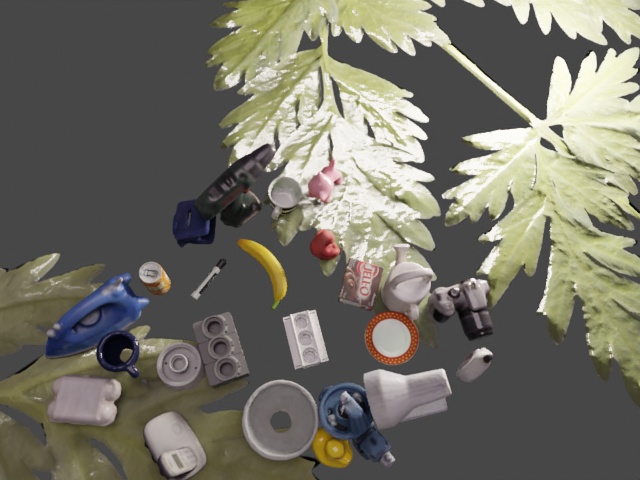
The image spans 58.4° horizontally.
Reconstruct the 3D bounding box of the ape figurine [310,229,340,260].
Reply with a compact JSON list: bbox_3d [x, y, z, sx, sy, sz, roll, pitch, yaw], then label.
[{"bbox_3d":[0.013,0.005,1.409,0.076,0.092,0.078,-7,70,-5],"label":"ape figurine"}]

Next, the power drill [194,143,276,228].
[{"bbox_3d":[-0.195,-0.118,1.381,0.230,0.208,0.075,-41,76,-16],"label":"power drill"}]

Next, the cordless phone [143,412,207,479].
[{"bbox_3d":[-0.311,0.429,1.183,0.094,0.185,0.147,-36,75,-15],"label":"cordless phone"}]

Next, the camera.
[{"bbox_3d":[0.348,0.170,1.362,0.143,0.101,0.137,-13,71,-8],"label":"camera"}]

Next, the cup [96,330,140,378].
[{"bbox_3d":[-0.435,0.265,1.285,0.092,0.095,0.117,-39,76,-15],"label":"cup"}]

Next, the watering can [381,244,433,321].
[{"bbox_3d":[0.201,0.096,1.331,0.101,0.194,0.172,-29,74,-13],"label":"watering can"}]

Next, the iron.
[{"bbox_3d":[-0.526,0.173,1.290,0.258,0.141,0.118,-38,76,-15],"label":"iron"}]

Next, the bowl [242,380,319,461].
[{"bbox_3d":[-0.086,0.399,1.266,0.167,0.075,0.167,1,70,-3],"label":"bowl"}]

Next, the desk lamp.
[{"bbox_3d":[0.188,0.331,1.232,0.203,0.213,0.118,-12,71,-7],"label":"desk lamp"}]

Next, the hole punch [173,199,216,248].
[{"bbox_3d":[-0.312,-0.045,1.410,0.101,0.091,0.108,0,70,-3],"label":"hole punch"}]

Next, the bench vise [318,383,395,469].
[{"bbox_3d":[0.089,0.378,1.206,0.207,0.220,0.121,30,71,8],"label":"bench vise"}]

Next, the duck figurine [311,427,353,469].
[{"bbox_3d":[0.027,0.452,1.247,0.104,0.086,0.077,38,72,11],"label":"duck figurine"}]

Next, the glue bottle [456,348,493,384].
[{"bbox_3d":[0.356,0.275,1.284,0.037,0.173,0.078,33,71,9],"label":"glue bottle"}]

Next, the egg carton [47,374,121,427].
[{"bbox_3d":[-0.518,0.352,1.262,0.150,0.069,0.107,4,69,-2],"label":"egg carton"}]

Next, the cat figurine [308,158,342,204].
[{"bbox_3d":[0.011,-0.149,1.452,0.067,0.118,0.128,25,70,6],"label":"cat figurine"}]
